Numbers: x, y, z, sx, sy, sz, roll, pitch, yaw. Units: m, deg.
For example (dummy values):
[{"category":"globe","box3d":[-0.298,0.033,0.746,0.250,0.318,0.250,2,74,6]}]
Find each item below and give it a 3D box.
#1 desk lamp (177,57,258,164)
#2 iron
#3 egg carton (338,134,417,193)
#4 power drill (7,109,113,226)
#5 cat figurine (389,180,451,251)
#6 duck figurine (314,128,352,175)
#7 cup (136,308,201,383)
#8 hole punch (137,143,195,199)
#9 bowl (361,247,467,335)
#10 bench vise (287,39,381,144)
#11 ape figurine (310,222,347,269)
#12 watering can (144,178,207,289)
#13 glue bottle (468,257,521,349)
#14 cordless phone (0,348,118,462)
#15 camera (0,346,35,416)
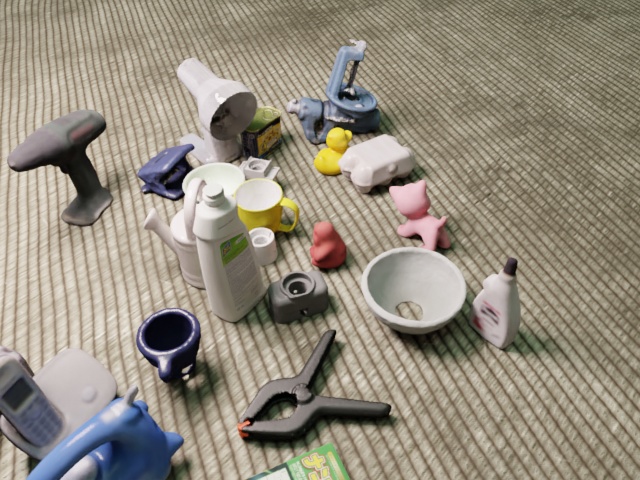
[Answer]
[{"category":"desk lamp","box3d":[-0.225,-0.261,1.202,0.118,0.214,0.202,-33,52,-28]},{"category":"iron","box3d":[-0.297,0.290,0.689,0.118,0.141,0.259,29,52,28]},{"category":"egg carton","box3d":[0.120,-0.159,1.192,0.150,0.069,0.107,-24,49,-22]},{"category":"power drill","box3d":[-0.472,-0.134,1.081,0.075,0.209,0.230,9,45,11]},{"category":"cat figurine","box3d":[0.184,-0.051,1.044,0.067,0.118,0.127,-28,50,-24]},{"category":"duck figurine","box3d":[0.032,-0.195,1.219,0.105,0.086,0.077,-35,53,-29]},{"category":"cup","box3d":[-0.215,0.172,0.841,0.091,0.095,0.117,-6,44,-4]},{"category":"hole punch","box3d":[-0.315,-0.150,1.179,0.101,0.091,0.109,18,48,19]},{"category":"bowl","box3d":[0.149,0.094,0.928,0.167,0.075,0.167,-1,44,1]},{"category":"bench vise","box3d":[0.038,-0.318,1.249,0.208,0.220,0.121,-23,48,-20]},{"category":"ape figurine","box3d":[0.009,0.004,1.011,0.076,0.092,0.078,18,47,19]},{"category":"watering can","box3d":[-0.207,-0.016,0.963,0.173,0.194,0.100,-10,45,-9]},{"category":"glue bottle","box3d":[0.271,0.087,0.860,0.037,0.173,0.078,-33,52,-28]},{"category":"cordless phone","box3d":[-0.360,0.193,0.758,0.094,0.185,0.148,15,47,16]},{"category":"camera","box3d":[-0.510,0.208,0.808,0.136,0.101,0.143,13,46,15]}]
